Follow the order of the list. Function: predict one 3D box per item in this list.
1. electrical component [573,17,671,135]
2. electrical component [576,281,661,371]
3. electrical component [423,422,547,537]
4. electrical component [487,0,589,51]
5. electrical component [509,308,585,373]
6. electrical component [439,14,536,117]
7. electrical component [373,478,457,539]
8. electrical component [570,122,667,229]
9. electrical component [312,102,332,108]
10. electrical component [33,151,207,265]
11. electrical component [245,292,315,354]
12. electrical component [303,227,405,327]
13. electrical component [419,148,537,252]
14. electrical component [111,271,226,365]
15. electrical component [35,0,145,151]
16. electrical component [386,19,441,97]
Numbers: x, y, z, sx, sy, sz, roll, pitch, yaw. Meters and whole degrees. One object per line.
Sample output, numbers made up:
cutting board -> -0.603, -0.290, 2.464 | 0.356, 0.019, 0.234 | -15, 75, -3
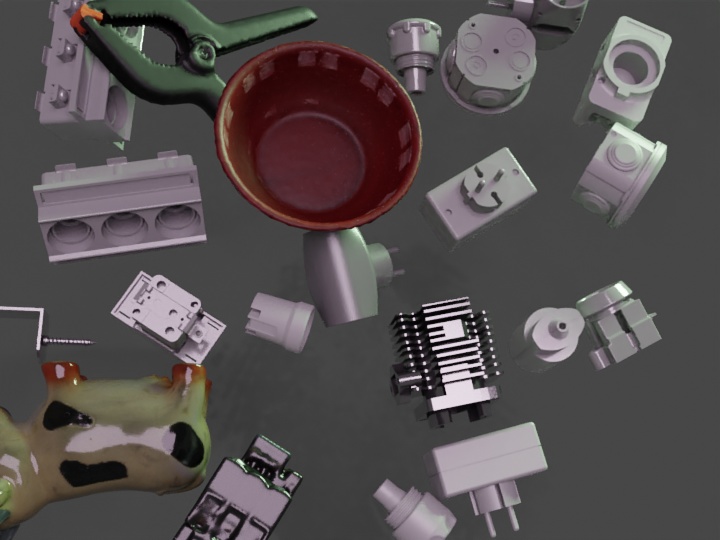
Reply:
electrical component -> 0.228, -0.166, 0.932 | 0.050, 0.055, 0.089 | 24, 73, 1
electrical component -> 0.208, 0.042, 0.878 | 0.066, 0.048, 0.055 | -26, 87, -12
electrical component -> 0.101, 0.166, 0.830 | 0.083, 0.047, 0.075 | -13, 76, -10
electrical component -> 0.150, -0.229, 0.930 | 0.079, 0.077, 0.043 | 8, 74, -4
electrical component -> 0.149, 0.053, 0.849 | 0.043, 0.081, 0.043 | 2, 74, -6
electrical component -> 0.111, -0.176, 0.924 | 0.080, 0.051, 0.080 | 2, 74, -6
electrical component -> 0.039, 0.186, 0.820 | 0.062, 0.043, 0.043 | 40, 74, 7
electrical component -> 0.216, -0.079, 0.895 | 0.051, 0.080, 0.080 | 32, 74, 9
electrical component -> -0.012, -0.151, 0.907 | 0.055, 0.048, 0.066 | -1, 75, 1
electrical component -> -0.187, -0.051, 0.846 | 0.121, 0.078, 0.063 | -8, 46, -9
electrical component -> -0.063, 0.041, 0.851 | 0.046, 0.040, 0.040 | 17, 73, 4
electrical component -> 0.000, 0.000, 0.865 | 0.079, 0.043, 0.077 | -13, 88, -27
electrical component -> 0.100, -0.063, 0.879 | 0.083, 0.075, 0.047 | -31, 80, -13
electrical component -> -0.148, 0.036, 0.831 | 0.081, 0.063, 0.042 | 32, 73, 3
electrical component -> -0.219, -0.168, 0.878 | 0.063, 0.078, 0.121 | -1, 74, 16
electrical component -> 0.047, -0.181, 0.923 | 0.048, 0.048, 0.062 | -1, 81, -6
